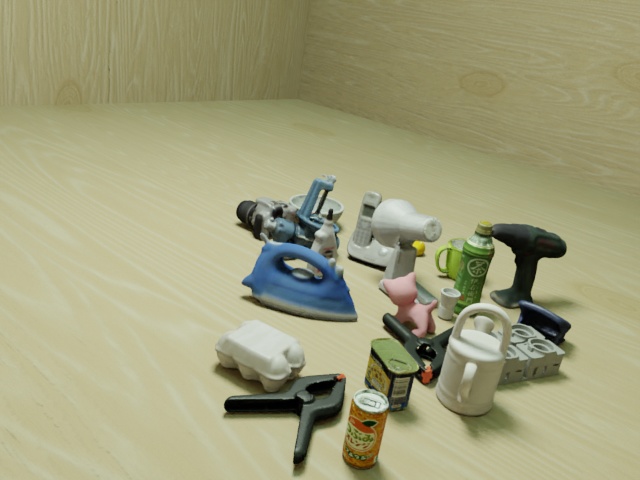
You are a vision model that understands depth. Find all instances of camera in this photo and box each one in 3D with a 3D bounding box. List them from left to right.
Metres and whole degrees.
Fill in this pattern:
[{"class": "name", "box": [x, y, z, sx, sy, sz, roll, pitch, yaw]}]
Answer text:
[{"class": "camera", "box": [-0.156, -0.077, 1.613, 0.136, 0.101, 0.144, 23, 26, 31]}]

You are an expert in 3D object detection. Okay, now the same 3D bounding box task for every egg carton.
[{"class": "egg carton", "box": [-0.103, 0.200, 1.001, 0.150, 0.069, 0.107, 21, 25, 26]}]

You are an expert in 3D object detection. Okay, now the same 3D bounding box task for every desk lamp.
[{"class": "desk lamp", "box": [0.209, 0.024, 1.360, 0.118, 0.213, 0.202, -4, 26, -29]}]

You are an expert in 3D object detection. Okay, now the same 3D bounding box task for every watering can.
[{"class": "watering can", "box": [0.270, 0.193, 0.998, 0.101, 0.194, 0.173, 8, 22, -3]}]

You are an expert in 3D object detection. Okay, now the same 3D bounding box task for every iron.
[{"class": "iron", "box": [-0.031, 0.077, 1.233, 0.257, 0.141, 0.119, 14, 23, 13]}]

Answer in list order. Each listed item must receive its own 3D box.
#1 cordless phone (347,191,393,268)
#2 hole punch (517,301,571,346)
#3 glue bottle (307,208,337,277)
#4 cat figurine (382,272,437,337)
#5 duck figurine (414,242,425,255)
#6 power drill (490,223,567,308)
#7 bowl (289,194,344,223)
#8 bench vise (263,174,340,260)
[{"class": "cordless phone", "box": [0.156, -0.027, 1.503, 0.147, 0.185, 0.094, 17, 24, 20]}, {"class": "hole punch", "box": [0.489, 0.177, 1.261, 0.108, 0.091, 0.101, 27, 28, 38]}, {"class": "glue bottle", "box": [0.013, 0.005, 1.384, 0.078, 0.173, 0.037, -11, 30, -40]}, {"class": "cat figurine", "box": [0.193, 0.130, 1.223, 0.127, 0.118, 0.067, 24, 27, 33]}, {"class": "duck figurine", "box": [0.260, -0.010, 1.633, 0.078, 0.086, 0.104, -9, 28, -37]}, {"class": "power drill", "box": [0.488, 0.058, 1.395, 0.230, 0.208, 0.075, -1, 24, -24]}, {"class": "bowl", "box": [-0.014, -0.076, 1.703, 0.167, 0.075, 0.167, 8, 22, -3]}, {"class": "bench vise", "box": [-0.030, -0.057, 1.456, 0.208, 0.220, 0.121, -11, 30, -41]}]
